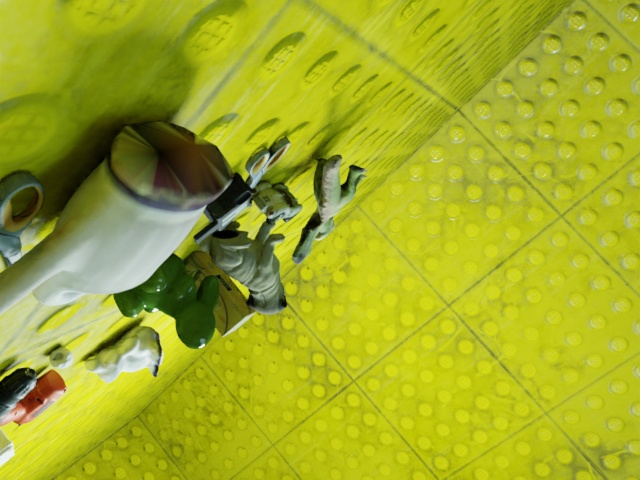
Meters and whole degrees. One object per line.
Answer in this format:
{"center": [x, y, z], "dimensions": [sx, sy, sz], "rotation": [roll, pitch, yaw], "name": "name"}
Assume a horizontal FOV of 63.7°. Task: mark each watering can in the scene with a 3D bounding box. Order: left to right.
{"center": [-0.211, -0.005, 0.493], "dimensions": [0.221, 0.104, 0.352], "rotation": [-45, 178, 24], "name": "watering can"}

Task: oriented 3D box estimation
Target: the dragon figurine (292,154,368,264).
{"center": [0.003, -0.056, 1.111], "dimensions": [0.410, 0.122, 0.242], "rotation": [-7, 119, -83], "name": "dragon figurine"}

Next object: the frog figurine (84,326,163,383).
{"center": [-0.443, 0.256, 1.160], "dimensions": [0.159, 0.124, 0.135], "rotation": [4, 159, -27], "name": "frog figurine"}
